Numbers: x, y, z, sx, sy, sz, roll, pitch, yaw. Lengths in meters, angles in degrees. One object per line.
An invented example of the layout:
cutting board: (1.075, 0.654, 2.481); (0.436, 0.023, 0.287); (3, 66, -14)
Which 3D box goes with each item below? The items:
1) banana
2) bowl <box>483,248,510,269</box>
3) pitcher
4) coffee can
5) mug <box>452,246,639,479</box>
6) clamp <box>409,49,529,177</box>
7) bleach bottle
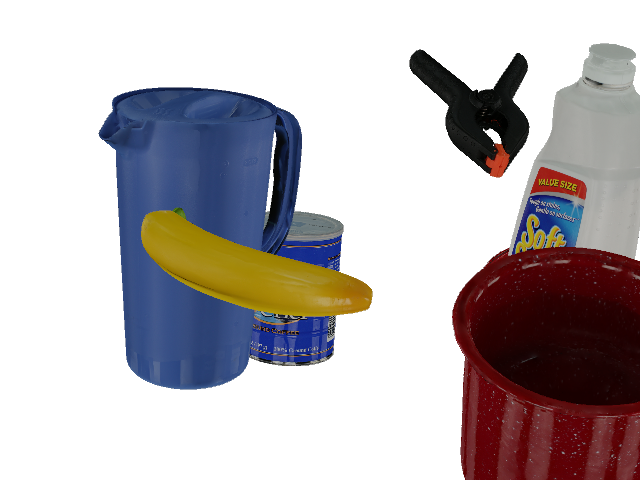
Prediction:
banana: (-0.058, 0.011, 0.694); (0.198, 0.037, 0.069); (24, 38, 39)
bowl: (0.227, 0.084, 1.086); (0.161, 0.162, 0.055); (0, -1, -33)
pitcher: (-0.100, -0.005, 0.906); (0.149, 0.243, 0.145); (5, 20, 4)
coffee can: (-0.031, 0.048, 1.122); (0.103, 0.140, 0.103); (4, 14, -1)
mug: (0.108, 0.063, 0.406); (0.117, 0.081, 0.093); (7, 37, 13)
clamp: (0.146, -0.131, 1.029); (0.120, 0.039, 0.171); (2, 44, 2)
bleach bottle: (0.169, -0.010, 0.714); (0.068, 0.251, 0.103); (-9, 32, -19)
